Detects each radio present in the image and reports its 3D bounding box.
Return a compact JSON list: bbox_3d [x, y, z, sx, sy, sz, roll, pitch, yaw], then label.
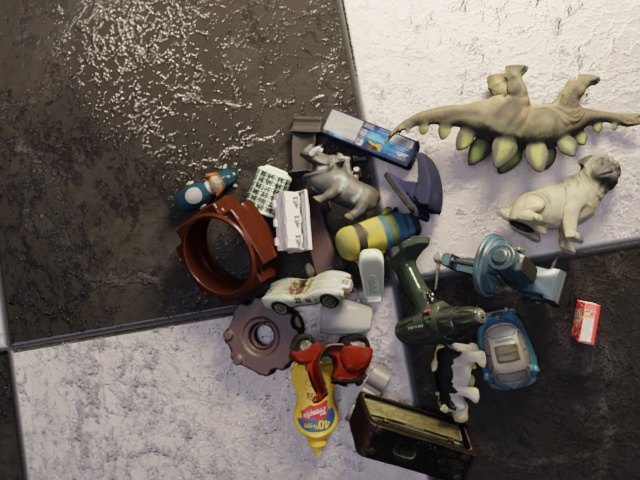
[{"bbox_3d":[0.177,0.378,1.034,0.230,0.131,0.073,16,99,-3],"label":"radio"}]

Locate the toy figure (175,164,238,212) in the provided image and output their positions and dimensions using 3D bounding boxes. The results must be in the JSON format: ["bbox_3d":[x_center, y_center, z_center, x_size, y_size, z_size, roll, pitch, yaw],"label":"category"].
[{"bbox_3d":[-0.256,-0.116,1.228,0.154,0.058,0.064,-28,124,11],"label":"toy figure"}]

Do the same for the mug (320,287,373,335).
[{"bbox_3d":[0.058,0.151,1.133,0.107,0.080,0.109,8,75,5],"label":"mug"}]

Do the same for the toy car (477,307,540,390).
[{"bbox_3d":[0.362,0.215,1.038,0.109,0.103,0.161,-12,87,12],"label":"toy car"}]

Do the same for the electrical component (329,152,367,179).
[{"bbox_3d":[0.047,-0.151,1.156,0.102,0.045,0.078,8,92,14],"label":"electrical component"}]

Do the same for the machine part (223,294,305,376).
[{"bbox_3d":[-0.123,0.209,1.183,0.180,0.056,0.179,0,88,13],"label":"machine part"}]

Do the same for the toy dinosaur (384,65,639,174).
[{"bbox_3d":[0.368,-0.231,1.040,0.472,0.105,0.198,6,91,9],"label":"toy dinosaur"}]

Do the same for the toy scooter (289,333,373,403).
[{"bbox_3d":[0.027,0.260,1.089,0.184,0.075,0.135,5,64,-21],"label":"toy scooter"}]

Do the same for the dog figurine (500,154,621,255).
[{"bbox_3d":[0.463,-0.092,1.034,0.172,0.121,0.190,25,80,10],"label":"dog figurine"}]

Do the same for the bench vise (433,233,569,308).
[{"bbox_3d":[0.337,0.058,1.031,0.241,0.223,0.128,10,86,44],"label":"bench vise"}]

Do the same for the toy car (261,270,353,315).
[{"bbox_3d":[-0.026,0.105,1.104,0.202,0.073,0.056,-12,118,27],"label":"toy car"}]

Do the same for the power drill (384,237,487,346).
[{"bbox_3d":[0.212,0.100,1.045,0.232,0.086,0.207,-47,61,54],"label":"power drill"}]

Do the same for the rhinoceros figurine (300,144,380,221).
[{"bbox_3d":[0.034,-0.119,1.097,0.190,0.073,0.112,39,100,7],"label":"rhinoceros figurine"}]

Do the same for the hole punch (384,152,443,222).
[{"bbox_3d":[0.204,-0.104,1.070,0.092,0.142,0.116,-35,70,16],"label":"hole punch"}]

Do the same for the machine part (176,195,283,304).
[{"bbox_3d":[-0.198,0.023,1.151,0.201,0.087,0.201,-30,91,33],"label":"machine part"}]

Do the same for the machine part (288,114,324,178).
[{"bbox_3d":[-0.032,-0.206,1.182,0.084,0.039,0.138,8,89,9],"label":"machine part"}]

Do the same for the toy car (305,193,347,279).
[{"bbox_3d":[-0.002,-0.004,1.160,0.089,0.053,0.202,-18,80,9],"label":"toy car"}]

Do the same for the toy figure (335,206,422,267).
[{"bbox_3d":[0.118,-0.015,1.101,0.180,0.089,0.082,-18,57,-2],"label":"toy figure"}]

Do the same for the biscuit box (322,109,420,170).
[{"bbox_3d":[0.108,-0.211,1.134,0.203,0.063,0.059,25,94,13],"label":"biscuit box"}]

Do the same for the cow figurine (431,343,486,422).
[{"bbox_3d":[0.262,0.283,1.058,0.098,0.068,0.167,5,105,-4],"label":"cow figurine"}]
